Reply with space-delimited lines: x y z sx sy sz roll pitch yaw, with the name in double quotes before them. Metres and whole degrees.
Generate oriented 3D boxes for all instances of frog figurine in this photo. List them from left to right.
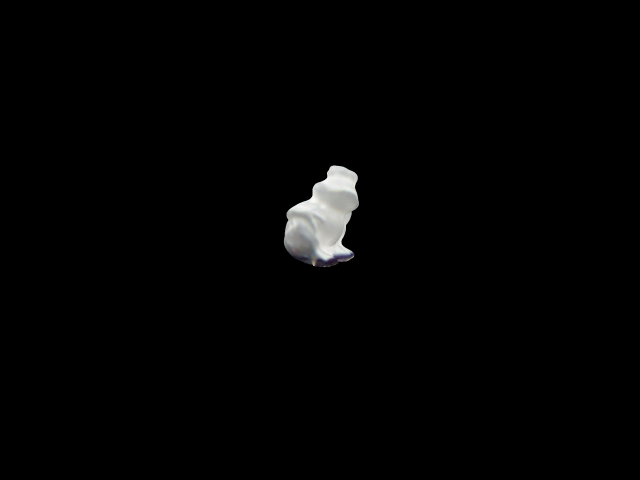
"frog figurine" 0.003 -0.043 0.850 0.138 0.159 0.123 -3 5 -43
